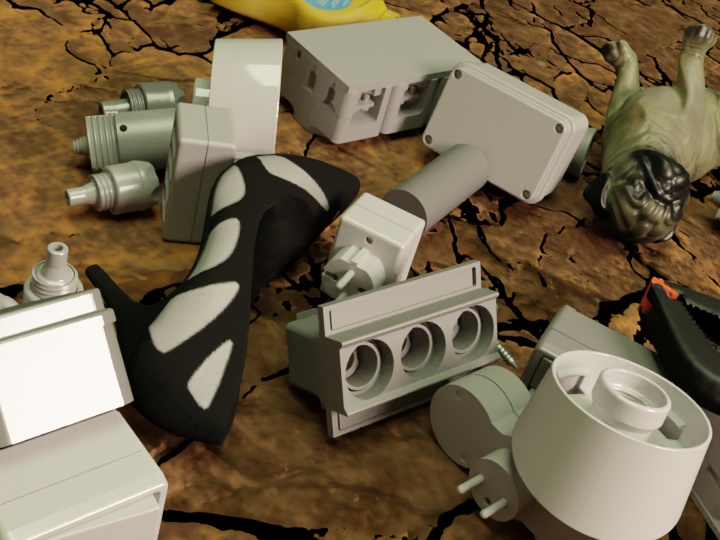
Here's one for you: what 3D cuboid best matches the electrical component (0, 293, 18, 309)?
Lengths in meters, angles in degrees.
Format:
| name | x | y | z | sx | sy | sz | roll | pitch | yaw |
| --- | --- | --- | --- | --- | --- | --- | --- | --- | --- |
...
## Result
| name | x | y | z | sx | sy | sz | roll | pitch | yaw |
| --- | --- | --- | --- | --- | --- | --- | --- | --- | --- |
| electrical component | -0.223 | 0.022 | 0.615 | 0.061 | 0.035 | 0.035 | 28 | 38 | 17 |

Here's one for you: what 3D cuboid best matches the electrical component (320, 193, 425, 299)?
| name | x | y | z | sx | sy | sz | roll | pitch | yaw |
| --- | --- | --- | --- | --- | --- | --- | --- | --- | --- |
| electrical component | 0.000 | 0.000 | 0.704 | 0.047 | 0.065 | 0.076 | 27 | 38 | 12 |

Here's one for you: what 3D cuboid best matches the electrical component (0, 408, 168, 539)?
| name | x | y | z | sx | sy | sz | roll | pitch | yaw |
| --- | --- | --- | --- | --- | --- | --- | --- | --- | --- |
| electrical component | -0.144 | 0.118 | 0.502 | 0.096 | 0.061 | 0.061 | -17 | 49 | -37 |

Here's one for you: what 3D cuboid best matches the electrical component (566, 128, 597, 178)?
| name | x | y | z | sx | sy | sz | roll | pitch | yaw |
| --- | --- | --- | --- | --- | --- | --- | --- | --- | --- |
| electrical component | 0.166 | -0.111 | 0.931 | 0.065 | 0.044 | 0.044 | 21 | 37 | 13 |

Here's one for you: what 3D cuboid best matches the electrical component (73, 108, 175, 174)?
| name | x | y | z | sx | sy | sz | roll | pitch | yaw |
| --- | --- | --- | --- | --- | --- | --- | --- | --- | --- |
| electrical component | -0.164 | -0.092 | 0.771 | 0.081 | 0.043 | 0.043 | -7 | 43 | -14 |

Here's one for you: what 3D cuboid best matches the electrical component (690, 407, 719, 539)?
| name | x | y | z | sx | sy | sz | roll | pitch | yaw |
| --- | --- | --- | --- | --- | --- | --- | --- | --- | --- |
| electrical component | 0.267 | 0.133 | 0.646 | 0.105 | 0.060 | 0.186 | -1 | 41 | -22 |

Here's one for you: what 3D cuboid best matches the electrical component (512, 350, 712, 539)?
| name | x | y | z | sx | sy | sz | roll | pitch | yaw |
| --- | --- | --- | --- | --- | --- | --- | --- | --- | --- |
| electrical component | 0.135 | 0.090 | 0.577 | 0.099 | 0.064 | 0.099 | 16 | 24 | -7 |

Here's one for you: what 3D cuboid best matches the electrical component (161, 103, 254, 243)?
| name | x | y | z | sx | sy | sz | roll | pitch | yaw |
| --- | --- | --- | --- | --- | --- | --- | --- | --- | --- |
| electrical component | -0.092 | -0.063 | 0.732 | 0.076 | 0.083 | 0.047 | 5 | 39 | -16 |

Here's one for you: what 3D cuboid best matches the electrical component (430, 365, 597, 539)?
| name | x | y | z | sx | sy | sz | roll | pitch | yaw |
| --- | --- | --- | --- | --- | --- | --- | --- | --- | --- |
| electrical component | 0.087 | 0.116 | 0.603 | 0.074 | 0.052 | 0.138 | -18 | 50 | -38 |

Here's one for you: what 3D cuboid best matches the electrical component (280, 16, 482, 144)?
| name | x | y | z | sx | sy | sz | roll | pitch | yaw |
| --- | --- | --- | --- | --- | --- | --- | --- | --- | --- |
| electrical component | 0.016 | -0.161 | 0.916 | 0.150 | 0.061 | 0.089 | -17 | 49 | -36 |

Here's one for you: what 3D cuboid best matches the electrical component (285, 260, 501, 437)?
| name | x | y | z | sx | sy | sz | roll | pitch | yaw |
| --- | --- | --- | --- | --- | --- | --- | --- | --- | --- |
| electrical component | 0.020 | 0.043 | 0.654 | 0.121 | 0.078 | 0.063 | -15 | 19 | -36 |

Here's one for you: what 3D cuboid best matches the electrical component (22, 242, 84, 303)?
| name | x | y | z | sx | sy | sz | roll | pitch | yaw |
| --- | --- | --- | --- | --- | --- | --- | --- | --- | --- |
| electrical component | -0.178 | 0.011 | 0.624 | 0.035 | 0.061 | 0.035 | 11 | 38 | -9 |

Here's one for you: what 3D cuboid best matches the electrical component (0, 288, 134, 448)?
| name | x | y | z | sx | sy | sz | roll | pitch | yaw |
| --- | --- | --- | --- | --- | --- | --- | --- | --- | --- |
| electrical component | -0.173 | 0.048 | 0.533 | 0.078 | 0.057 | 0.113 | -17 | 5 | -37 |

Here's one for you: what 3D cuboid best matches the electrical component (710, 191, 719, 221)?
| name | x | y | z | sx | sy | sz | roll | pitch | yaw |
| --- | --- | --- | --- | --- | --- | --- | --- | --- | --- |
| electrical component | 0.336 | -0.045 | 0.910 | 0.081 | 0.043 | 0.043 | 29 | 39 | 15 |

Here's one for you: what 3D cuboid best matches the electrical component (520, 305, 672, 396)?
| name | x | y | z | sx | sy | sz | roll | pitch | yaw |
| --- | --- | --- | --- | --- | --- | --- | --- | --- | --- |
| electrical component | 0.148 | 0.079 | 0.666 | 0.096 | 0.061 | 0.061 | 28 | 39 | 14 |

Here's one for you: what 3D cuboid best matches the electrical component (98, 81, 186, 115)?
| name | x | y | z | sx | sy | sz | roll | pitch | yaw |
| --- | --- | --- | --- | --- | --- | --- | --- | --- | --- |
| electrical component | -0.164 | -0.119 | 0.808 | 0.062 | 0.043 | 0.043 | -8 | 44 | -27 |

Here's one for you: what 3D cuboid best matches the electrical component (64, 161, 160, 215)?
| name | x | y | z | sx | sy | sz | roll | pitch | yaw |
| --- | --- | --- | --- | --- | --- | --- | --- | --- | --- |
| electrical component | -0.170 | -0.054 | 0.732 | 0.061 | 0.035 | 0.035 | -14 | 47 | -31 |

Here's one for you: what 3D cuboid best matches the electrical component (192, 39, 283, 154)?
| name | x | y | z | sx | sy | sz | roll | pitch | yaw |
| --- | --- | --- | --- | --- | --- | --- | --- | --- | --- |
| electrical component | -0.092 | -0.117 | 0.785 | 0.060 | 0.108 | 0.108 | 5 | 39 | -7 |

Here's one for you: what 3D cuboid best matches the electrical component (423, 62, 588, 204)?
| name | x | y | z | sx | sy | sz | roll | pitch | yaw |
| --- | --- | --- | --- | --- | --- | --- | --- | --- | --- |
| electrical component | 0.117 | -0.113 | 0.874 | 0.113 | 0.078 | 0.057 | 32 | 24 | 18 |
